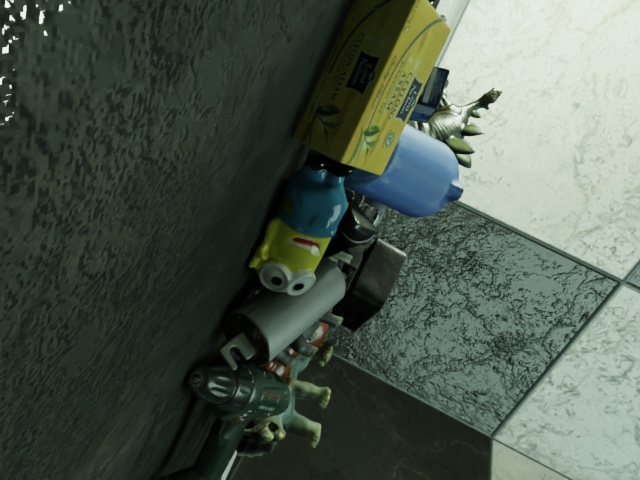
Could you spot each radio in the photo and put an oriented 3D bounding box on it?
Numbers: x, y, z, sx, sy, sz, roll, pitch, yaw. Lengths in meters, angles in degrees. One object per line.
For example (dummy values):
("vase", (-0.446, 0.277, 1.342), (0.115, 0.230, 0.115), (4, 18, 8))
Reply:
("radio", (0.091, 0.098, 1.098), (0.131, 0.073, 0.229), (-61, 179, -24))

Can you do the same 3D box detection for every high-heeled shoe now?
("high-heeled shoe", (-0.002, -0.002, 0.759), (0.145, 0.086, 0.249), (-40, -177, 6))

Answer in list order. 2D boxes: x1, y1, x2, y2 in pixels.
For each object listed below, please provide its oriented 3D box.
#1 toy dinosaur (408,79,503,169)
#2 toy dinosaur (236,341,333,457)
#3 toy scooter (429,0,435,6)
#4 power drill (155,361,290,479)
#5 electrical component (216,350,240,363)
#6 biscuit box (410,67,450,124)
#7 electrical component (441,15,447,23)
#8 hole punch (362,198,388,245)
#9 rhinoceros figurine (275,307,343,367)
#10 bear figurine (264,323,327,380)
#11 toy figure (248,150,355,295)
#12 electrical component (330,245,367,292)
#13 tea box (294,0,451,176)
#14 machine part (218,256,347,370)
("toy dinosaur", (0.174, -0.185, 1.017), (0.471, 0.199, 0.105), (-27, 150, -16))
("toy dinosaur", (-0.078, 0.247, 1.004), (0.405, 0.192, 0.131), (-87, -168, -60))
("toy scooter", (0.177, -0.393, 0.715), (0.184, 0.075, 0.135), (-51, 167, -45))
("power drill", (-0.138, 0.249, 0.699), (0.207, 0.086, 0.232), (-65, 154, -1))
("electrical component", (-0.126, 0.164, 0.761), (0.063, 0.021, 0.094), (-58, 172, -47))
("biscuit box", (0.162, -0.234, 0.873), (0.202, 0.059, 0.062), (-48, 153, -81))
("electrical component", (0.170, -0.344, 0.923), (0.045, 0.078, 0.102), (69, 36, -48))
("hole punch", (0.075, -0.077, 1.065), (0.142, 0.116, 0.092), (-62, 166, -16))
("rhinoceros figurine", (-0.028, 0.106, 0.830), (0.073, 0.112, 0.190), (-35, -169, 40))
("bear figurine", (-0.078, 0.169, 0.898), (0.196, 0.132, 0.120), (-28, 148, -48))
("toy figure", (-0.018, -0.016, 0.630), (0.089, 0.082, 0.180), (-51, 164, -69))
("electrical component", (0.017, 0.036, 1.005), (0.134, 0.115, 0.058), (-53, 165, -62))
("tea box", (0.054, -0.159, 0.545), (0.098, 0.068, 0.169), (2, 115, -58))
("machine part", (-0.042, 0.087, 0.701), (0.243, 0.079, 0.079), (-34, 154, -45))
